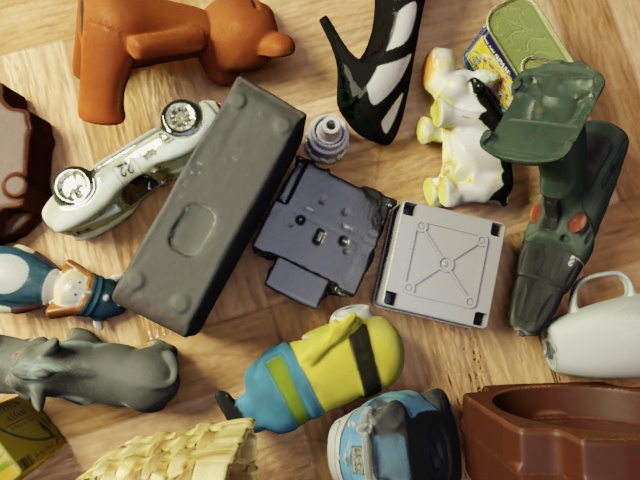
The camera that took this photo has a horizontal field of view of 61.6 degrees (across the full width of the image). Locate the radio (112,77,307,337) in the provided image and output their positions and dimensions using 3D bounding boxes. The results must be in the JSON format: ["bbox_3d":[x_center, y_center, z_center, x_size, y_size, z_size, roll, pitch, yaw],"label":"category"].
[{"bbox_3d":[-0.095,-0.025,0.496,0.073,0.131,0.229,27,83,-2],"label":"radio"}]

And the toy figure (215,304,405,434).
[{"bbox_3d":[-0.006,0.130,0.512,0.180,0.082,0.089,-30,98,-11],"label":"toy figure"}]

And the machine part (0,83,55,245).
[{"bbox_3d":[-0.353,-0.076,0.523,0.179,0.056,0.179,0,83,-3],"label":"machine part"}]

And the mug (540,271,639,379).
[{"bbox_3d":[0.279,0.089,0.535,0.107,0.081,0.109,-11,89,4],"label":"mug"}]

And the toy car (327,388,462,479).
[{"bbox_3d":[0.061,0.195,0.491,0.103,0.161,0.109,-17,70,35],"label":"toy car"}]

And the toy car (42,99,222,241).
[{"bbox_3d":[-0.173,-0.069,0.525,0.202,0.073,0.056,-34,84,-6],"label":"toy car"}]

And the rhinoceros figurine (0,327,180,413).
[{"bbox_3d":[-0.223,0.121,0.483,0.190,0.112,0.073,10,86,-11],"label":"rhinoceros figurine"}]

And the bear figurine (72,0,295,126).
[{"bbox_3d":[-0.135,-0.187,0.534,0.196,0.131,0.120,-2,46,-32],"label":"bear figurine"}]

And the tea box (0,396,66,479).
[{"bbox_3d":[-0.328,0.220,0.472,0.169,0.098,0.068,-40,88,-8],"label":"tea box"}]

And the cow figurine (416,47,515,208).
[{"bbox_3d":[0.154,-0.116,0.554,0.098,0.068,0.167,-4,88,-10],"label":"cow figurine"}]

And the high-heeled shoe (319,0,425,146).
[{"bbox_3d":[0.101,-0.219,0.568,0.249,0.086,0.145,-43,112,-17],"label":"high-heeled shoe"}]

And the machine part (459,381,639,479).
[{"bbox_3d":[0.238,0.182,0.460,0.202,0.201,0.087,1,86,-4],"label":"machine part"}]

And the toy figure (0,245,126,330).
[{"bbox_3d":[-0.264,0.045,0.514,0.154,0.058,0.064,13,98,-6],"label":"toy figure"}]

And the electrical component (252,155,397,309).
[{"bbox_3d":[-0.001,-0.002,0.538,0.115,0.058,0.134,24,82,1],"label":"electrical component"}]

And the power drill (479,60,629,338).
[{"bbox_3d":[0.217,-0.041,0.496,0.207,0.086,0.232,44,71,-42],"label":"power drill"}]
